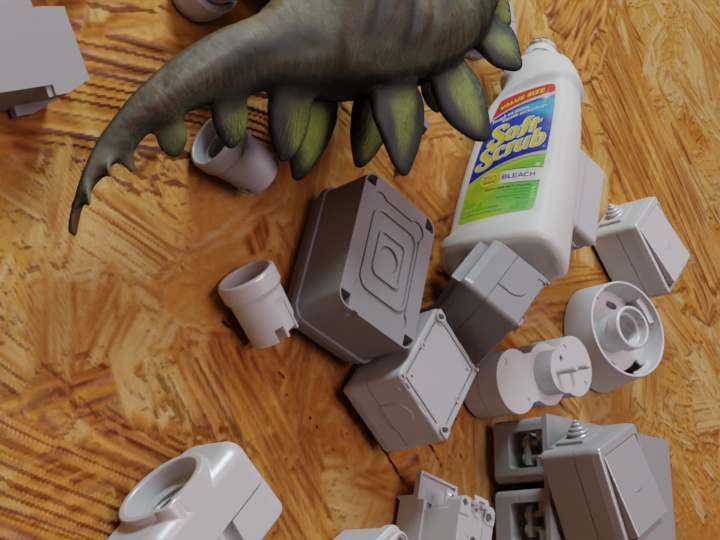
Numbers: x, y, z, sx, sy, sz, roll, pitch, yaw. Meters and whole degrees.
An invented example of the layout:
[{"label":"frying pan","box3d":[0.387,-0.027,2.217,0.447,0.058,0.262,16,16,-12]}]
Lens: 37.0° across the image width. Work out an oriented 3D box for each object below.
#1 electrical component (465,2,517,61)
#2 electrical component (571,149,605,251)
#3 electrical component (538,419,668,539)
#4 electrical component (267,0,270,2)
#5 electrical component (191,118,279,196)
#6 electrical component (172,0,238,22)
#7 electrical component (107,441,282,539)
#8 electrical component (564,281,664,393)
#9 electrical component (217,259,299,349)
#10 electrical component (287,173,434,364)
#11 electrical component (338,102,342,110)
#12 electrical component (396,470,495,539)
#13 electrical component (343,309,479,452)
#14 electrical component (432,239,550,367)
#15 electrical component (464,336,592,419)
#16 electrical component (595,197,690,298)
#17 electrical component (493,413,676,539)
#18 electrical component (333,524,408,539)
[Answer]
[{"label":"electrical component","box3d":[0.095,-0.230,0.933,0.066,0.047,0.076,4,75,-46]},{"label":"electrical component","box3d":[0.170,-0.057,0.949,0.061,0.062,0.096,35,55,-35]},{"label":"electrical component","box3d":[0.183,0.157,0.807,0.062,0.061,0.096,-19,93,-48]},{"label":"electrical component","box3d":[-0.044,-0.230,0.768,0.121,0.079,0.063,37,24,-33]},{"label":"electrical component","box3d":[-0.081,-0.074,0.706,0.046,0.040,0.040,34,55,-42]},{"label":"electrical component","box3d":[-0.095,-0.194,0.715,0.045,0.055,0.045,16,67,-43]},{"label":"electrical component","box3d":[-0.097,0.145,0.612,0.059,0.054,0.095,57,45,-18]},{"label":"electrical component","box3d":[0.231,0.061,0.996,0.099,0.064,0.099,11,68,-29]},{"label":"electrical component","box3d":[-0.065,0.022,0.695,0.040,0.040,0.046,-46,118,-44]},{"label":"electrical component","box3d":[0.000,0.000,0.751,0.078,0.057,0.113,37,50,-33]},{"label":"electrical component","box3d":[-0.037,-0.117,0.761,0.043,0.043,0.081,43,51,-30]},{"label":"electrical component","box3d":[0.059,0.185,0.759,0.042,0.064,0.081,32,57,-38]},{"label":"electrical component","box3d":[0.037,0.076,0.775,0.061,0.061,0.096,57,38,-19]},{"label":"electrical component","box3d":[0.087,0.031,0.823,0.061,0.096,0.061,39,47,4]},{"label":"electrical component","box3d":[0.152,0.085,0.879,0.138,0.074,0.052,-6,83,-47]},{"label":"electrical component","box3d":[0.272,-0.026,1.049,0.061,0.061,0.096,-46,112,-44]},{"label":"electrical component","box3d":[0.186,0.187,0.895,0.186,0.060,0.105,17,66,-43]},{"label":"electrical component","box3d":[-0.001,0.237,0.684,0.109,0.056,0.108,-32,102,-47]}]
